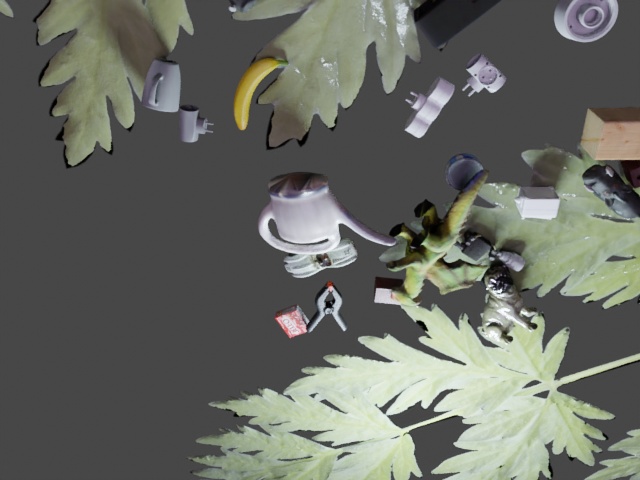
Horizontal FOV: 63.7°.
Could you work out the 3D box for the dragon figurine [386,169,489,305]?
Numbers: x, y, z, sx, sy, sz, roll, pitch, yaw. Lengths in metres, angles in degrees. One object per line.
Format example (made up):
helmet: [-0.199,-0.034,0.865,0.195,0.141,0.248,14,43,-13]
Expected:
dragon figurine: [0.315,0.027,1.280,0.240,0.405,0.125,38,25,-26]

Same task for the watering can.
watering can: [0.004,-0.064,1.264,0.347,0.220,0.106,-3,31,16]
